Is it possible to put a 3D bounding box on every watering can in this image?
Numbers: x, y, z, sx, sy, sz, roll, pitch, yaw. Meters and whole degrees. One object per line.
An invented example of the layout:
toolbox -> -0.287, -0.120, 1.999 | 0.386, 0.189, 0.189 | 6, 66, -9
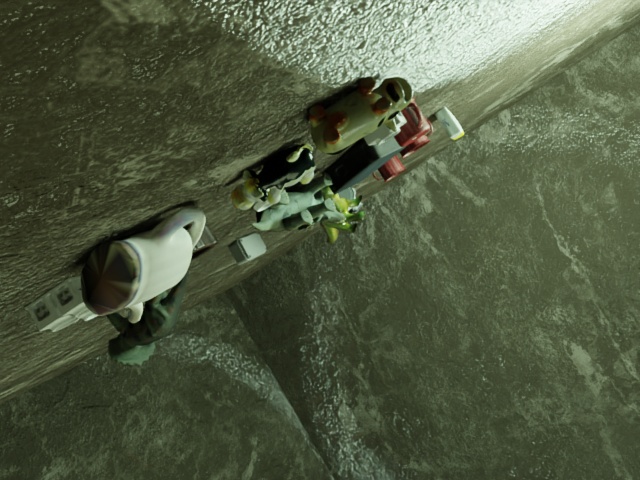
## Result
watering can -> -0.331, 0.074, 0.938 | 0.342, 0.104, 0.226 | -51, 169, 25

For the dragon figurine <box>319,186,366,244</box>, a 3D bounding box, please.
dragon figurine -> 0.005, -0.087, 1.722 | 0.242, 0.125, 0.402 | 10, 148, -18

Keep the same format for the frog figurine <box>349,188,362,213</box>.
frog figurine -> 0.073, -0.156, 1.978 | 0.136, 0.125, 0.157 | -24, 143, 23
